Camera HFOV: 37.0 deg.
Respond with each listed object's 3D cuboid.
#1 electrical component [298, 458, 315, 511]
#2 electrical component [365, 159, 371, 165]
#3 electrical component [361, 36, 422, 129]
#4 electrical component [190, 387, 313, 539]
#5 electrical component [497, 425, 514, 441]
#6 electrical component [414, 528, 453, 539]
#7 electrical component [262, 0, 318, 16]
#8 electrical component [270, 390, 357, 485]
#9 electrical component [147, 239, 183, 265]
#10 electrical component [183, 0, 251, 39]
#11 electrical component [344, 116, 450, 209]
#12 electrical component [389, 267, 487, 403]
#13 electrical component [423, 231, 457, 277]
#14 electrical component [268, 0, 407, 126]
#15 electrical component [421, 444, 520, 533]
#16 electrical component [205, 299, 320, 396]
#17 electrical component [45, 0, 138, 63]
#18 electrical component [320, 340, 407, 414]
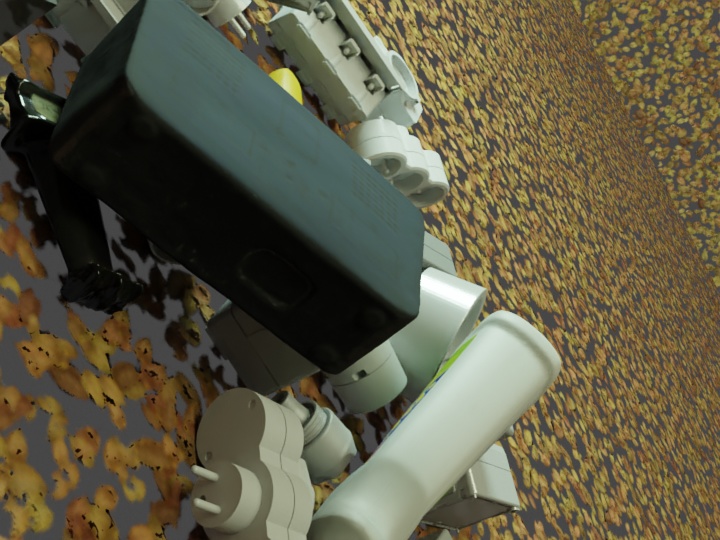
[{"bbox_3d":[-0.050,0.122,0.660,0.035,0.035,0.061,25,42,-55],"label":"electrical component"},{"bbox_3d":[-0.036,-0.019,0.792,0.052,0.074,0.138,91,6,-73],"label":"electrical component"},{"bbox_3d":[0.021,-0.183,1.084,0.089,0.056,0.050,56,25,-17],"label":"electrical component"},{"bbox_3d":[-0.068,0.128,0.595,0.074,0.052,0.138,36,36,-47],"label":"electrical component"},{"bbox_3d":[0.090,0.113,0.915,0.061,0.062,0.096,42,32,-48],"label":"electrical component"},{"bbox_3d":[0.059,0.213,0.736,0.047,0.076,0.083,63,24,-1],"label":"electrical component"},{"bbox_3d":[-0.080,-0.267,0.924,0.096,0.061,0.062,24,0,35],"label":"electrical component"},{"bbox_3d":[-0.035,0.105,0.697,0.062,0.043,0.043,52,27,-22],"label":"electrical component"},{"bbox_3d":[-0.104,-0.039,0.700,0.079,0.044,0.077,36,36,-46],"label":"electrical component"},{"bbox_3d":[-0.114,-0.222,0.864,0.079,0.043,0.077,53,26,-23],"label":"electrical component"},{"bbox_3d":[0.033,-0.115,1.045,0.138,0.052,0.073,25,45,-55],"label":"electrical component"},{"bbox_3d":[0.049,0.049,0.854,0.060,0.108,0.108,28,21,12],"label":"electrical component"},{"bbox_3d":[0.041,-0.025,0.976,0.083,0.047,0.075,27,43,-53],"label":"electrical component"},{"bbox_3d":[-0.025,-0.198,0.989,0.121,0.079,0.063,52,55,-24],"label":"electrical component"},{"bbox_3d":[0.072,0.160,0.833,0.096,0.062,0.061,29,41,-52],"label":"electrical component"},{"bbox_3d":[-0.052,0.033,0.711,0.061,0.061,0.096,59,24,-11],"label":"electrical component"},{"bbox_3d":[-0.148,-0.154,0.704,0.121,0.063,0.078,54,26,-21],"label":"electrical component"},{"bbox_3d":[0.003,0.073,0.792,0.047,0.055,0.055,61,24,-15],"label":"electrical component"}]
